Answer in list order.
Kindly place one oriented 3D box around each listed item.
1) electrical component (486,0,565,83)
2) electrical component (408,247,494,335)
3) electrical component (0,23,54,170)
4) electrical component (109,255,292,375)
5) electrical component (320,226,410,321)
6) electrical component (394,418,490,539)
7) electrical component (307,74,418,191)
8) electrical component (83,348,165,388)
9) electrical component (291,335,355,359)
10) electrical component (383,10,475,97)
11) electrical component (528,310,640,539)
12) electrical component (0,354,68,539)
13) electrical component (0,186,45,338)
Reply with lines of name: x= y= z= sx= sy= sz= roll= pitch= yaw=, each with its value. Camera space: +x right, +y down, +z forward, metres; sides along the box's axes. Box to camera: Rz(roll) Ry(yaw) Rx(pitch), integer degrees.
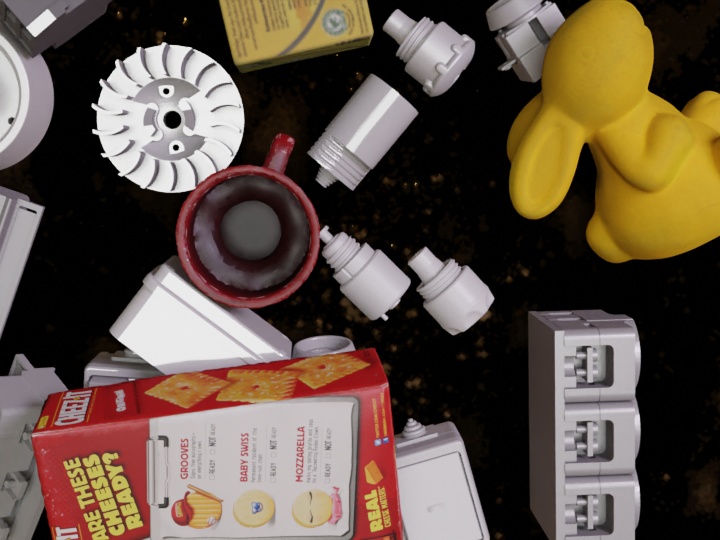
electrical component: x=0.119 y=-0.166 z=0.744 sx=0.066 sy=0.048 sz=0.055 roll=-35 pitch=104 yaw=2
electrical component: x=0.061 y=0.012 z=0.761 sx=0.043 sy=0.043 sz=0.062 roll=-43 pitch=95 yaw=2
electrical component: x=-0.267 y=-0.119 z=0.723 sx=0.108 sy=0.060 sz=0.108 roll=0 pitch=96 yaw=-3
electrical component: x=-0.106 y=0.046 z=0.739 sx=0.113 sy=0.078 sz=0.057 roll=37 pitch=94 yaw=-6
electrical component: x=0.000 y=0.000 z=0.758 sx=0.078 sy=0.040 sz=0.040 roll=44 pitch=93 yaw=-6
electrical component: x=0.049 y=0.153 z=0.767 sx=0.062 sy=0.061 sz=0.096 roll=-16 pitch=97 yaw=-1
electrical component: x=-0.002 y=-0.091 z=0.747 sx=0.043 sy=0.043 sz=0.081 roll=39 pitch=93 yaw=-6
electrical component: x=-0.160 y=0.097 z=0.751 sx=0.062 sy=0.061 sz=0.096 roll=4 pitch=96 yaw=-3
electrical component: x=-0.024 y=0.079 z=0.764 sx=0.066 sy=0.048 sz=0.055 roll=-4 pitch=104 yaw=-2
electrical component: x=0.045 y=-0.154 z=0.742 sx=0.062 sy=0.048 sz=0.048 roll=39 pitch=93 yaw=1
electrical component: x=0.158 y=0.108 z=0.753 sx=0.062 sy=0.089 sz=0.150 roll=-2 pitch=96 yaw=-2
electrical component: x=-0.243 y=0.130 z=0.729 sx=0.079 sy=0.063 sz=0.121 roll=40 pitch=114 yaw=35
electrical component: x=-0.270 y=0.000 z=0.734 sx=0.079 sy=0.063 sz=0.121 roll=20 pitch=95 yaw=-5
